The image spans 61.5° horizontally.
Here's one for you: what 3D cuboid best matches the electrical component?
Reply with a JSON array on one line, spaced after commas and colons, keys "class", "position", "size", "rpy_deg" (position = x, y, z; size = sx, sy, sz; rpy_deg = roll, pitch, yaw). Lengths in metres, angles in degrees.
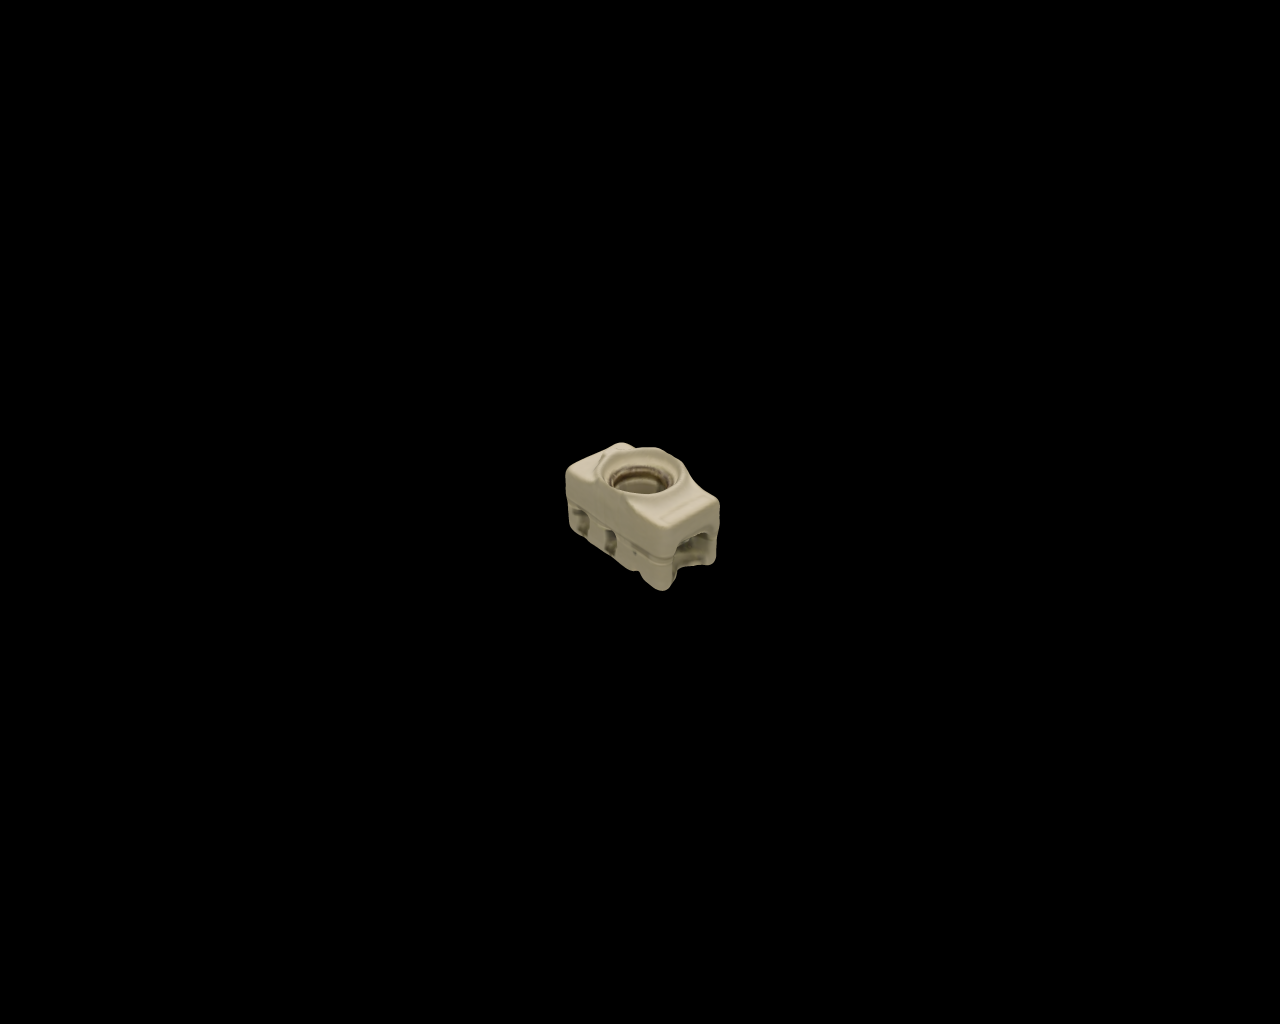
[{"class": "electrical component", "position": [0.001, -0.003, 0.650], "size": [0.050, 0.055, 0.089], "rpy_deg": [-27, 44, -33]}]
